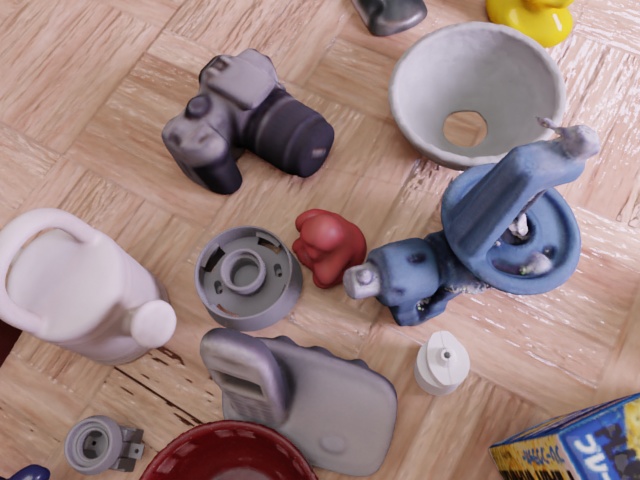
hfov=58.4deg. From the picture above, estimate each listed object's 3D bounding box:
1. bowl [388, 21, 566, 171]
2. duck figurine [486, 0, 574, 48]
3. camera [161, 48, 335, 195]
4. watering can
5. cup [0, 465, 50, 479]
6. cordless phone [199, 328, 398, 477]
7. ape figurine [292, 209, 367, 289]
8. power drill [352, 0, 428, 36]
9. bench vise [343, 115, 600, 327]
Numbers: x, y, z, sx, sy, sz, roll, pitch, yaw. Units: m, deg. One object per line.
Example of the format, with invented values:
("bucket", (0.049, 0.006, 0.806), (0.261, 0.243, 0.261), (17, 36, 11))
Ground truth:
("bowl", (0.153, -0.132, 0.579), (0.167, 0.075, 0.167), (-2, 68, 5))
("duck figurine", (0.232, -0.269, 0.620), (0.104, 0.086, 0.077), (41, 78, 19))
("camera", (-0.066, -0.113, 0.579), (0.136, 0.101, 0.143), (33, 75, 17))
("watering can", (-0.199, 0.040, 0.480), (0.172, 0.194, 0.101), (2, 68, 7))
("cup", (-0.258, 0.225, 0.465), (0.118, 0.095, 0.091), (-39, 70, -10))
("cordless phone", (-0.015, 0.119, 0.435), (0.147, 0.185, 0.094), (12, 70, 10))
("ape figurine", (0.005, 0.002, 0.530), (0.076, 0.092, 0.078), (0, 68, 6))
("power drill", (0.071, -0.320, 0.590), (0.075, 0.208, 0.229), (-24, 68, -4))
("bench vise", (0.126, 0.003, 0.449), (0.207, 0.220, 0.121), (-36, 69, -9))
